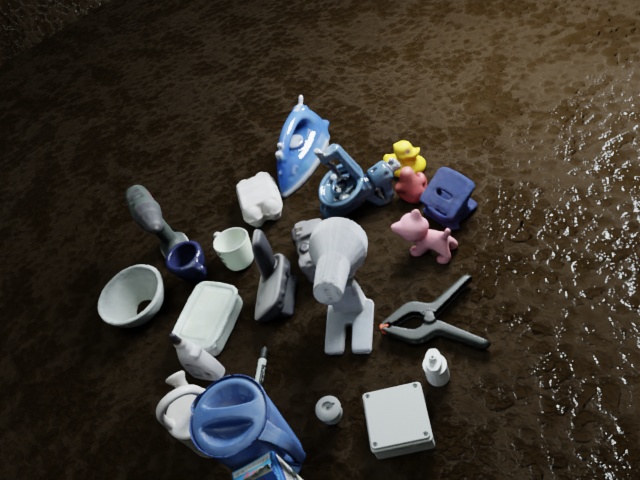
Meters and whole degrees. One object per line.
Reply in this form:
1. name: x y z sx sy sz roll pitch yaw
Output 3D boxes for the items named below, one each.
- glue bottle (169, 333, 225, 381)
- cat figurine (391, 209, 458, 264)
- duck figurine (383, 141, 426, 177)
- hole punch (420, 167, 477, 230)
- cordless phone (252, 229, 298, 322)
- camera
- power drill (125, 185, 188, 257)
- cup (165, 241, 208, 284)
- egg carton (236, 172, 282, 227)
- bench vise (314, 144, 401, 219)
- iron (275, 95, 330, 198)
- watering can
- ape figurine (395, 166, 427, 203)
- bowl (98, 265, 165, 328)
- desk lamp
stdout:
1. glue bottle: -0.260 0.234 1.165 0.078 0.173 0.037 4 55 23
2. cat figurine: 0.222 -0.016 1.223 0.127 0.118 0.067 13 59 28
3. duck figurine: 0.202 -0.206 1.403 0.104 0.086 0.077 5 55 24
4. hole punch: 0.286 -0.094 1.279 0.101 0.091 0.108 -42 51 -14
5. cordless phone: -0.120 0.077 1.231 0.094 0.185 0.147 -9 51 13
6. camera: 0.012 0.005 1.296 0.136 0.101 0.143 -19 49 5
7. power drill: -0.395 -0.033 1.405 0.076 0.209 0.228 -37 50 -10
8. cup: -0.299 0.067 1.365 0.117 0.095 0.092 27 66 35
9. egg carton: -0.154 -0.105 1.465 0.107 0.070 0.150 -24 49 1
10. bench vise: 0.073 -0.160 1.325 0.207 0.220 0.121 -36 50 -10
11. iron: -0.068 -0.250 1.501 0.118 0.142 0.258 6 56 24
12. watering can: -0.241 0.325 1.073 0.172 0.194 0.101 25 65 34
13. ape figurine: 0.211 -0.136 1.340 0.077 0.092 0.076 -15 49 9
14. bowl: -0.436 0.146 1.366 0.167 0.075 0.167 -10 50 13
15. desk lamp: 0.043 0.091 1.141 0.117 0.214 0.203 -7 51 15
